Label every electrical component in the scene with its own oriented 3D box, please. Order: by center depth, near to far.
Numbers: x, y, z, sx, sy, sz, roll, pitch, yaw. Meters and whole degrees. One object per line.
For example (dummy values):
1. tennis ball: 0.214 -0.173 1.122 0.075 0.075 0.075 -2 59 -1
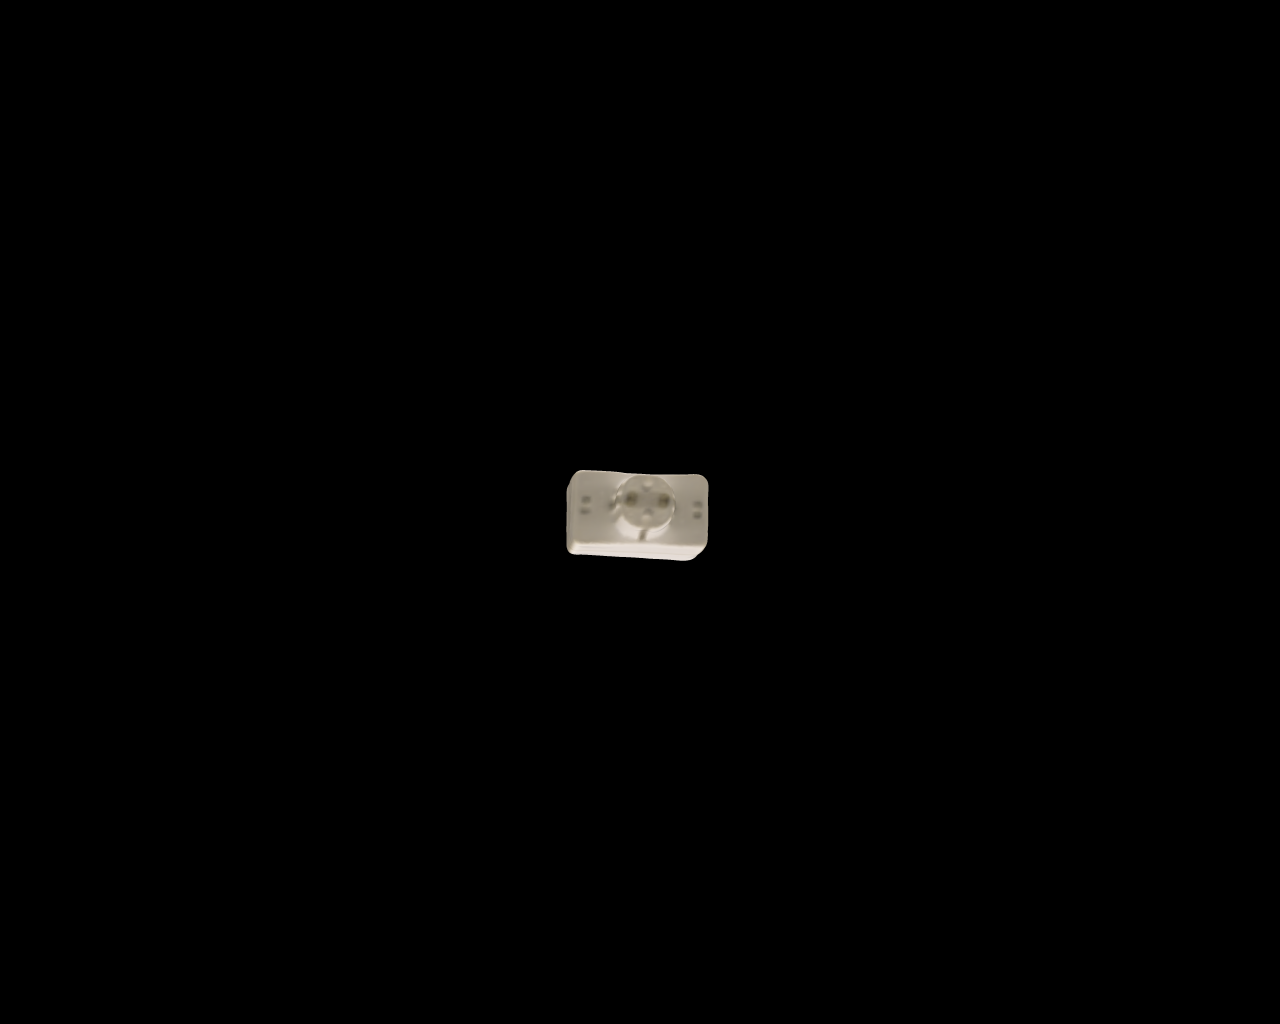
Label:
1. electrical component: 0.001 -0.003 0.650 0.083 0.047 0.075 3 -15 -9
